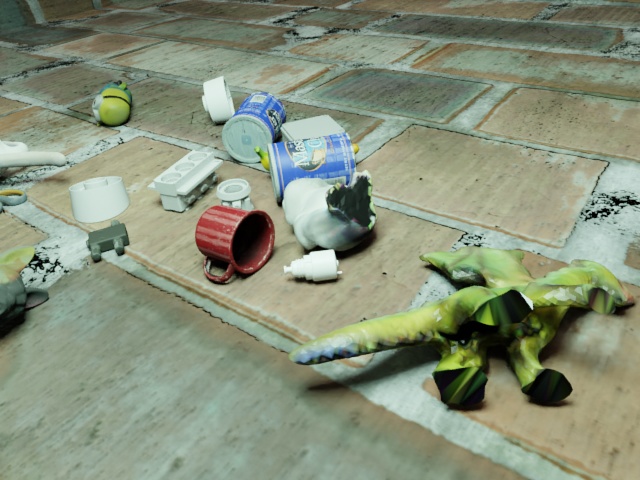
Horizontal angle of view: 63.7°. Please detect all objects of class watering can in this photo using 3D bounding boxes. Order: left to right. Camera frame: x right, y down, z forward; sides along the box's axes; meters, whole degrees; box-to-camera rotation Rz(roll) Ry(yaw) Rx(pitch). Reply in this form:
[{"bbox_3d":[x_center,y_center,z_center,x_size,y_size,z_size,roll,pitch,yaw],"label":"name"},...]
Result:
[{"bbox_3d":[-0.677,-0.156,1.008,0.349,0.102,0.227,11,27,33],"label":"watering can"}]

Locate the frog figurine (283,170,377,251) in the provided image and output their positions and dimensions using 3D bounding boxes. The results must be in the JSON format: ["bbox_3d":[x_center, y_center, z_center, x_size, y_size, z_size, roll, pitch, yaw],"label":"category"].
[{"bbox_3d":[0.002,-0.040,0.789,0.158,0.121,0.140,-13,33,45],"label":"frog figurine"}]

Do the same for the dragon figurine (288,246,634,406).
[{"bbox_3d":[0.177,0.071,0.616,0.410,0.120,0.246,0,17,4],"label":"dragon figurine"}]
